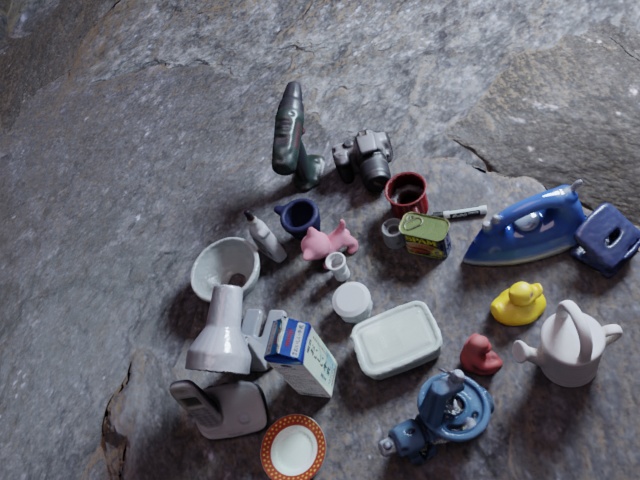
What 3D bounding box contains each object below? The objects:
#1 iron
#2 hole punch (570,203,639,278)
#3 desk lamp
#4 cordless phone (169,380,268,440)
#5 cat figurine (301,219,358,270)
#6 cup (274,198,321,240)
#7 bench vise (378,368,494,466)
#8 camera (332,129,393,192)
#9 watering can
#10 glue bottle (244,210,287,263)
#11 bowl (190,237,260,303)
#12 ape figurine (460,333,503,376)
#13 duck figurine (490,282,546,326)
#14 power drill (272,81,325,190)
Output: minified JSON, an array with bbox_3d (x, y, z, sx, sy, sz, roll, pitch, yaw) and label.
[{"bbox_3d":[0.400,-0.034,1.129,0.258,0.142,0.118,-22,54,5],"label":"iron"},{"bbox_3d":[0.547,-0.001,1.088,0.109,0.091,0.100,-43,55,-11],"label":"hole punch"},{"bbox_3d":[-0.166,0.192,1.132,0.117,0.214,0.203,0,58,19],"label":"desk lamp"},{"bbox_3d":[-0.190,0.306,1.084,0.147,0.185,0.094,-16,55,9],"label":"cordless phone"},{"bbox_3d":[0.011,0.004,1.252,0.128,0.118,0.067,-37,54,-7],"label":"cat figurine"},{"bbox_3d":[-0.046,-0.037,1.313,0.117,0.095,0.092,18,66,28],"label":"cup"},{"bbox_3d":[0.194,0.295,0.938,0.207,0.220,0.121,-45,55,-12],"label":"bench vise"},{"bbox_3d":[0.106,-0.183,1.351,0.143,0.101,0.136,-17,55,8],"label":"camera"},{"bbox_3d":[0.414,0.173,0.957,0.173,0.194,0.100,-35,54,-5],"label":"watering can"},{"bbox_3d":[-0.131,-0.015,1.279,0.078,0.173,0.037,33,74,33],"label":"glue bottle"},{"bbox_3d":[-0.204,0.082,1.303,0.167,0.075,0.167,-9,56,14],"label":"bowl"},{"bbox_3d":[0.291,0.203,1.044,0.076,0.092,0.077,-12,55,11],"label":"ape figurine"},{"bbox_3d":[0.372,0.112,1.078,0.104,0.086,0.077,-19,54,7],"label":"duck figurine"},{"bbox_3d":[-0.054,-0.230,1.369,0.075,0.209,0.229,-2,58,18],"label":"power drill"}]
